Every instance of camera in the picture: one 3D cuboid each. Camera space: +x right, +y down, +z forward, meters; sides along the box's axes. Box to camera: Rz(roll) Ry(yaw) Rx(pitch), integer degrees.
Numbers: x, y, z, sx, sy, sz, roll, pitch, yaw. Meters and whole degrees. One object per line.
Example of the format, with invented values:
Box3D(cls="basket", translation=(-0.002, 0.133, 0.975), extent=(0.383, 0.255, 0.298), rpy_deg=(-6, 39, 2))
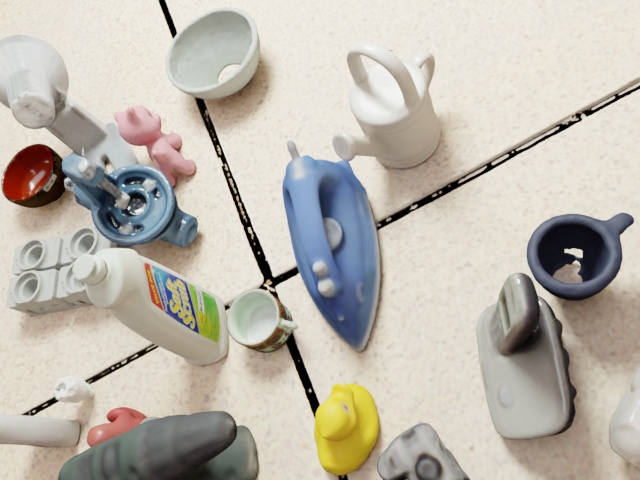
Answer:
Box3D(cls="camera", translation=(0.094, 0.282, 0.586), extent=(0.137, 0.101, 0.143), rpy_deg=(-35, 61, 4))

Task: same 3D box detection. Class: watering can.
Box3D(cls="watering can", translation=(0.086, -0.171, 0.724), extent=(0.100, 0.194, 0.173), rpy_deg=(11, 73, 25))

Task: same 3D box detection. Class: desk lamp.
Box3D(cls="desk lamp", translation=(-0.415, -0.202, 0.917), extent=(0.118, 0.214, 0.202), rpy_deg=(-39, 61, 2))

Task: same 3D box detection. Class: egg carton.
Box3D(cls="egg carton", translation=(0.356, 0.163, 0.554), extent=(0.107, 0.070, 0.150), rpy_deg=(28, 81, 28))

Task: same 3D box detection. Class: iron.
Box3D(cls="iron", translation=(0.007, 0.003, 0.712), extent=(0.118, 0.142, 0.258), rpy_deg=(-19, 63, 13))

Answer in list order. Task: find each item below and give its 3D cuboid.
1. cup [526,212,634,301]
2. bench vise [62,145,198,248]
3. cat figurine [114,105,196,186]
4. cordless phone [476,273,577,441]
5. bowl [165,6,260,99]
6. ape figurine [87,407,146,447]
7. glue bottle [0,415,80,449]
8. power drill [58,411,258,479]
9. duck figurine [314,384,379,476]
Box3D(cls="cup", translation=(0.285, 0.021, 0.625), extent=(0.118, 0.095, 0.091), rpy_deg=(-36, 61, 4))
Box3D(cls="bench vise", translation=(-0.305, -0.057, 0.811), extent=(0.206, 0.220, 0.121), rpy_deg=(-1, 69, 21))
Box3D(cls="cat figurine", translation=(-0.267, -0.158, 0.897), extent=(0.067, 0.118, 0.127), rpy_deg=(-38, 61, 3))
Box3D(cls="cordless phone", translation=(0.200, 0.116, 0.566), extent=(0.094, 0.185, 0.147), rpy_deg=(-14, 64, 15))
Box3D(cls="bowl", translation=(-0.163, -0.292, 0.937), extent=(0.167, 0.075, 0.167), rpy_deg=(-8, 66, 18))
Box3D(cls="ape figurine", translation=(-0.262, 0.254, 0.739), extent=(0.076, 0.092, 0.078), rpy_deg=(-2, 68, 20))
Box3D(cls="glue bottle", translation=(-0.401, 0.249, 0.747), extent=(0.078, 0.173, 0.037), rpy_deg=(-10, 65, 17))
Box3D(cls="power drill", translation=(-0.155, 0.243, 0.636), extent=(0.229, 0.209, 0.075), rpy_deg=(-22, 63, 12))
Box3D(cls="duck figurine", translation=(0.021, 0.212, 0.652), extent=(0.077, 0.086, 0.104), rpy_deg=(8, 72, 24))
